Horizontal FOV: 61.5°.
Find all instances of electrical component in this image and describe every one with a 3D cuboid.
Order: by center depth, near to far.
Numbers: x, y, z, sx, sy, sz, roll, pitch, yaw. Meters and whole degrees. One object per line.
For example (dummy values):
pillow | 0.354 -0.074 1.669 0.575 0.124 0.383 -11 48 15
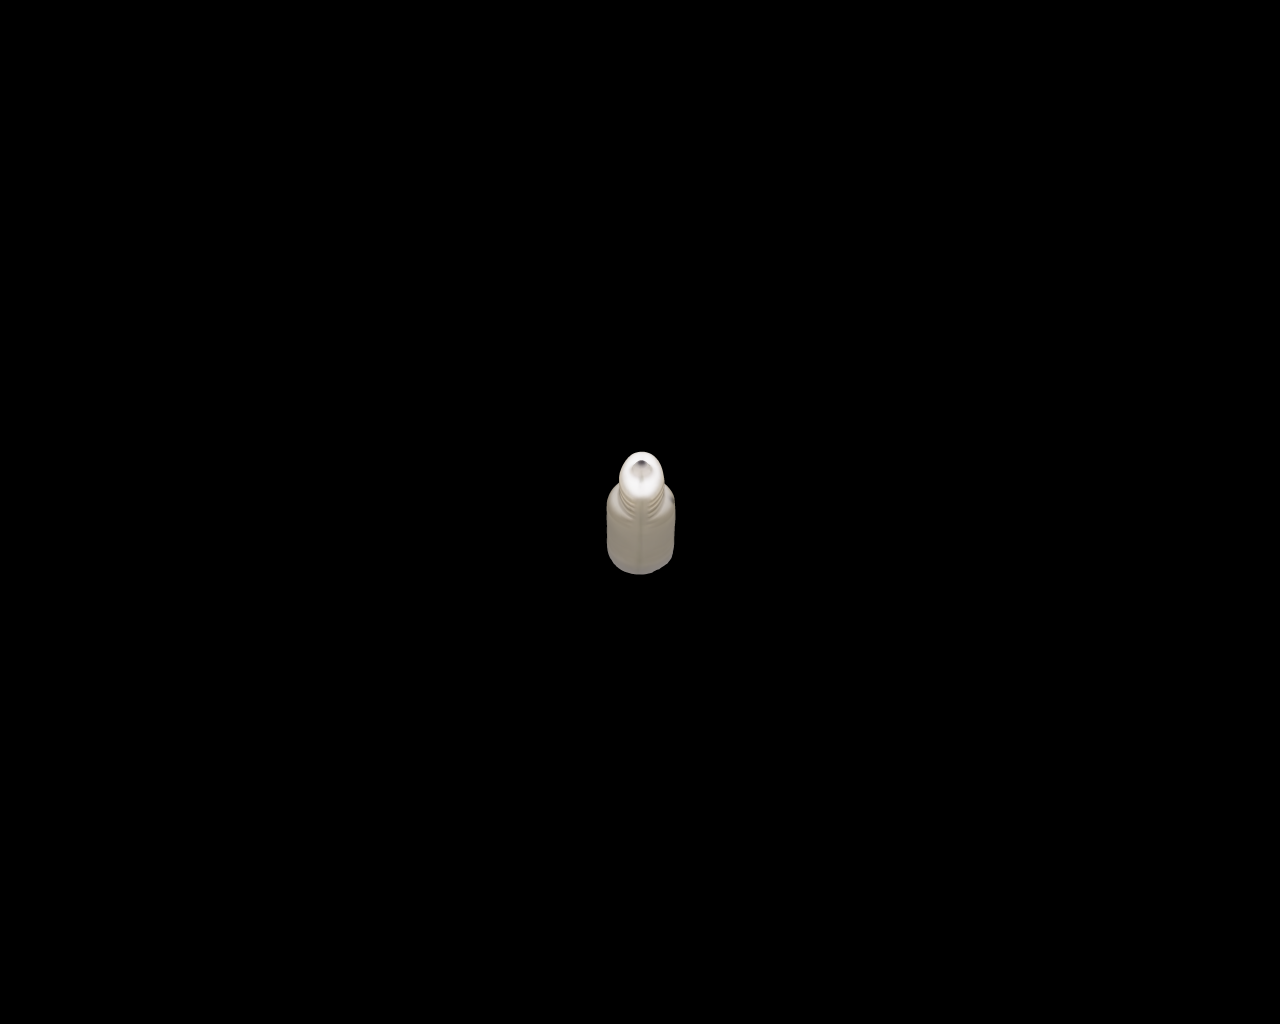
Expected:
electrical component | 0.001 -0.003 0.650 0.043 0.043 0.080 0 -43 0
